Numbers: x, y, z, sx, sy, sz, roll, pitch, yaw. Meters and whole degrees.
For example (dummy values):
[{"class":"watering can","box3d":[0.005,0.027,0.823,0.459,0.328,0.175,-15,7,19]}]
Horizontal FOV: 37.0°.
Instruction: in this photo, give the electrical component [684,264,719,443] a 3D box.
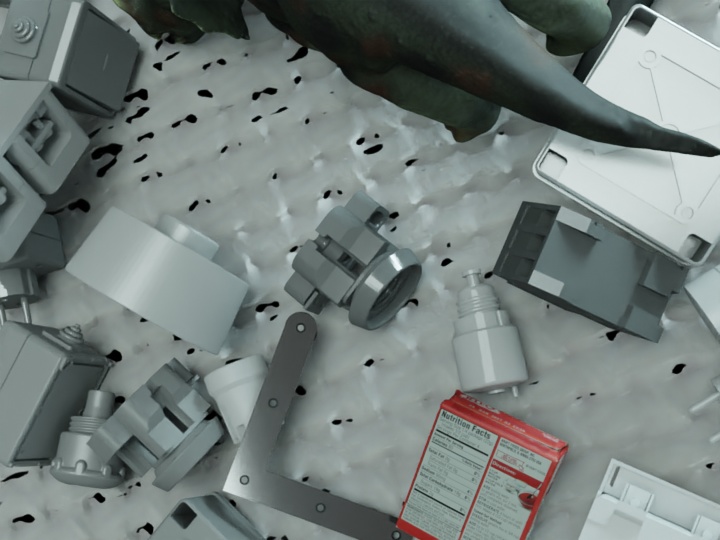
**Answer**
[{"class":"electrical component","box3d":[0.217,0.066,0.584,0.074,0.052,0.138,-34,74,10]}]

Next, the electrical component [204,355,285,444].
[{"class":"electrical component","box3d":[-0.072,0.082,0.677,0.040,0.040,0.046,-25,81,12]}]

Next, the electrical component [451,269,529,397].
[{"class":"electrical component","box3d":[0.074,0.038,0.638,0.040,0.040,0.078,-14,78,14]}]

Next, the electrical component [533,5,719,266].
[{"class":"electrical component","box3d":[0.170,-0.074,0.602,0.109,0.056,0.108,32,98,7]}]

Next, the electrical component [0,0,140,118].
[{"class":"electrical component","box3d":[-0.196,-0.145,0.718,0.061,0.096,0.061,15,87,15]}]

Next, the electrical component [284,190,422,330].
[{"class":"electrical component","box3d":[0.000,0.000,0.658,0.057,0.058,0.078,39,94,21]}]

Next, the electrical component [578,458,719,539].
[{"class":"electrical component","box3d":[0.177,0.162,0.576,0.121,0.063,0.078,22,88,18]}]

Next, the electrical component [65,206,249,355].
[{"class":"electrical component","box3d":[-0.120,0.000,0.670,0.108,0.108,0.060,28,85,19]}]

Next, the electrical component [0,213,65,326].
[{"class":"electrical component","box3d":[-0.241,0.004,0.735,0.066,0.047,0.076,-18,77,14]}]

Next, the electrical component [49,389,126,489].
[{"class":"electrical component","box3d":[-0.174,0.110,0.701,0.048,0.048,0.062,3,75,17]}]

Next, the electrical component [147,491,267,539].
[{"class":"electrical component","box3d":[-0.094,0.211,0.654,0.109,0.056,0.108,41,95,18]}]

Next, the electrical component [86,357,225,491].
[{"class":"electrical component","box3d":[-0.123,0.100,0.674,0.057,0.078,0.058,44,136,0]}]

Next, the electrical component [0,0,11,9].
[{"class":"electrical component","box3d":[-0.237,-0.212,0.750,0.080,0.080,0.051,9,90,18]}]

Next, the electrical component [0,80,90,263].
[{"class":"electrical component","box3d":[-0.282,-0.069,0.717,0.186,0.060,0.105,8,58,32]}]

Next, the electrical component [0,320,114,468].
[{"class":"electrical component","box3d":[-0.215,0.074,0.708,0.061,0.062,0.096,28,90,19]}]
